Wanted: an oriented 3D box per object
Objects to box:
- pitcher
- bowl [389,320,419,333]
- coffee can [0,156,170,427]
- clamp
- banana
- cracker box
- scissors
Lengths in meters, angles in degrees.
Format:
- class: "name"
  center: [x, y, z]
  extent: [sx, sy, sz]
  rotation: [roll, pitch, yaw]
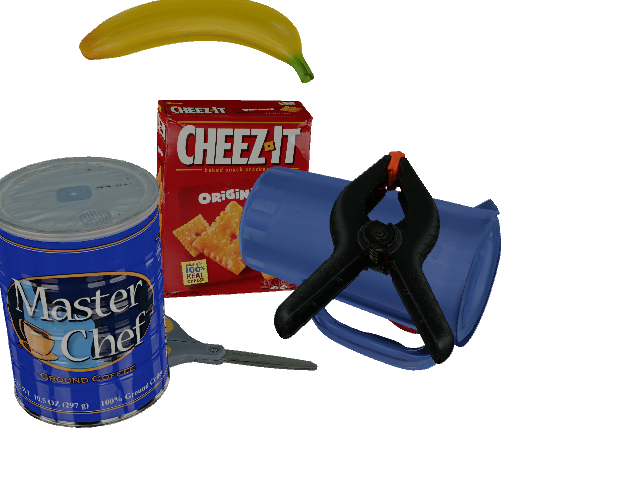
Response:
- class: "pitcher"
  center: [0.043, 0.016, 1.032]
  extent: [0.243, 0.145, 0.149]
  rotation: [16, 22, 20]
- class: "bowl"
  center: [0.127, 0.025, 1.216]
  extent: [0.161, 0.162, 0.055]
  rotation: [0, -7, -40]
- class: "coffee can"
  center: [-0.150, 0.031, 0.675]
  extent: [0.103, 0.140, 0.103]
  rotation: [1, 29, -1]
- class: "clamp"
  center: [0.031, 0.009, 0.751]
  extent: [0.120, 0.171, 0.039]
  rotation: [5, -39, -3]
- class: "banana"
  center: [-0.101, -0.177, 0.903]
  extent: [0.198, 0.069, 0.037]
  rotation: [5, -34, 0]
- class: "cracker box"
  center: [-0.100, -0.046, 1.196]
  extent: [0.164, 0.214, 0.072]
  rotation: [-2, 23, -17]
- class: "scissors"
  center: [-0.109, 0.096, 1.008]
  extent: [0.201, 0.016, 0.096]
  rotation: [-1, 32, -10]
